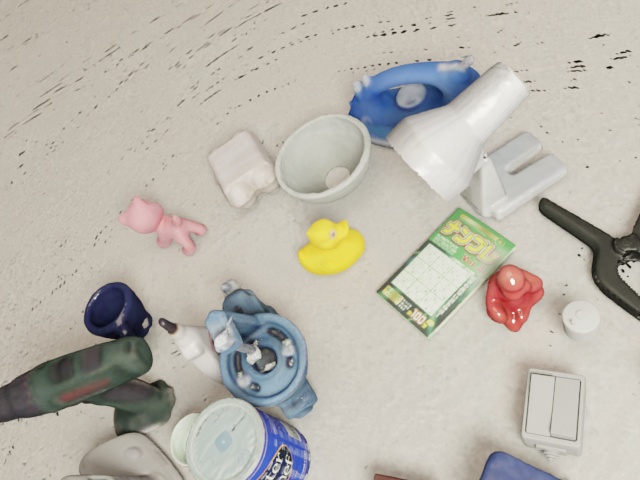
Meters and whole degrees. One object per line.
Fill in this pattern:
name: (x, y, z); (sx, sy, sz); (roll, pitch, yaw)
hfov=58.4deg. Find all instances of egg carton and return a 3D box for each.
egg carton: (-0.136, -0.126, 1.018); (0.107, 0.070, 0.150); (-35, 53, 2)

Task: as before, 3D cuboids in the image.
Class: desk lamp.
desk lamp: (0.209, -0.121, 0.762); (0.203, 0.214, 0.117); (-35, 53, 3)

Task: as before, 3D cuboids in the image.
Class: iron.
iron: (0.137, -0.225, 0.903); (0.257, 0.142, 0.119); (0, 62, 25)

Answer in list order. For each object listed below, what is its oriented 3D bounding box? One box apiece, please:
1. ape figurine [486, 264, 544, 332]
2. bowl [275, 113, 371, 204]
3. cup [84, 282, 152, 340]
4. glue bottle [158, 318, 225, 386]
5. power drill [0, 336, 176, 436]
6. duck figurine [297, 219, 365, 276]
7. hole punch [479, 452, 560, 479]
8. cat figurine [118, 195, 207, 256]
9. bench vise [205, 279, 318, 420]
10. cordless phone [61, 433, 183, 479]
ape figurine: (0.239, 0.062, 0.715); (0.077, 0.092, 0.076); (-21, 55, 13)
bowl: (0.015, -0.121, 0.941); (0.167, 0.075, 0.167); (-12, 57, 19)
cup: (-0.312, 0.133, 0.930); (0.092, 0.095, 0.117); (-46, 53, -6)
glue bottle: (-0.173, 0.147, 0.807); (0.037, 0.174, 0.078); (-31, 53, 6)
power drill: (-0.316, 0.221, 0.809); (0.229, 0.209, 0.075); (-29, 53, 7)
duck figurine: (0.008, 0.003, 0.863); (0.104, 0.086, 0.077); (-23, 54, 12)
hole punch: (0.212, 0.287, 0.595); (0.100, 0.091, 0.109); (14, 68, 31)
cat figurine: (-0.283, -0.034, 1.002); (0.127, 0.118, 0.067); (9, 66, 29)
bench vise: (-0.105, 0.131, 0.756); (0.206, 0.220, 0.121); (34, 79, 36)
cordless phone: (-0.278, 0.311, 0.752); (0.147, 0.186, 0.094); (29, 76, 35)
